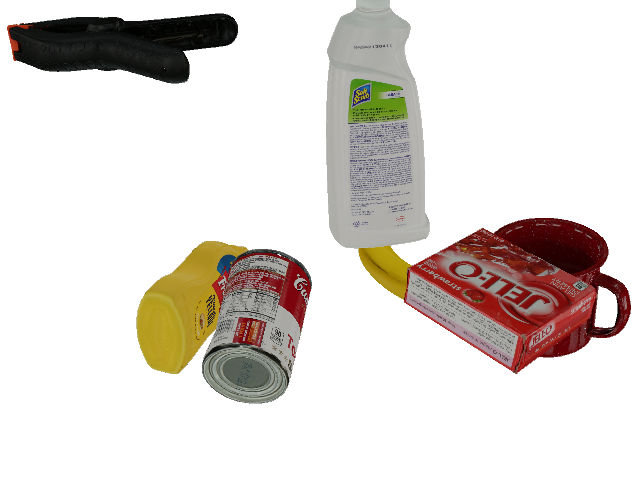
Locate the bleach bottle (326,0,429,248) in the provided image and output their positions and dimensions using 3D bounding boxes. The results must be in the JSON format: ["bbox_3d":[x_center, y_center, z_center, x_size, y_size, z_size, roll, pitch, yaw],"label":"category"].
[{"bbox_3d":[0.056,-0.117,1.010,0.102,0.251,0.068,-8,30,-13],"label":"bleach bottle"}]

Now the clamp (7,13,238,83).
[{"bbox_3d":[-0.149,-0.150,0.804,0.172,0.039,0.120,10,22,21],"label":"clamp"}]

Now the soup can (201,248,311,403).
[{"bbox_3d":[-0.048,0.065,0.821,0.068,0.068,0.102,0,43,13],"label":"soup can"}]

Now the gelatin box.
[{"bbox_3d":[0.107,0.033,0.639,0.073,0.030,0.089,-26,43,-38],"label":"gelatin box"}]

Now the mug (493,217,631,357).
[{"bbox_3d":[0.190,0.042,0.849,0.117,0.081,0.093,17,36,31],"label":"mug"}]

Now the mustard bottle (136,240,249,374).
[{"bbox_3d":[-0.124,0.055,1.136,0.058,0.096,0.191,10,29,20],"label":"mustard bottle"}]

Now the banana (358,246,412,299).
[{"bbox_3d":[0.086,0.030,1.180,0.069,0.037,0.198,2,22,-34],"label":"banana"}]
